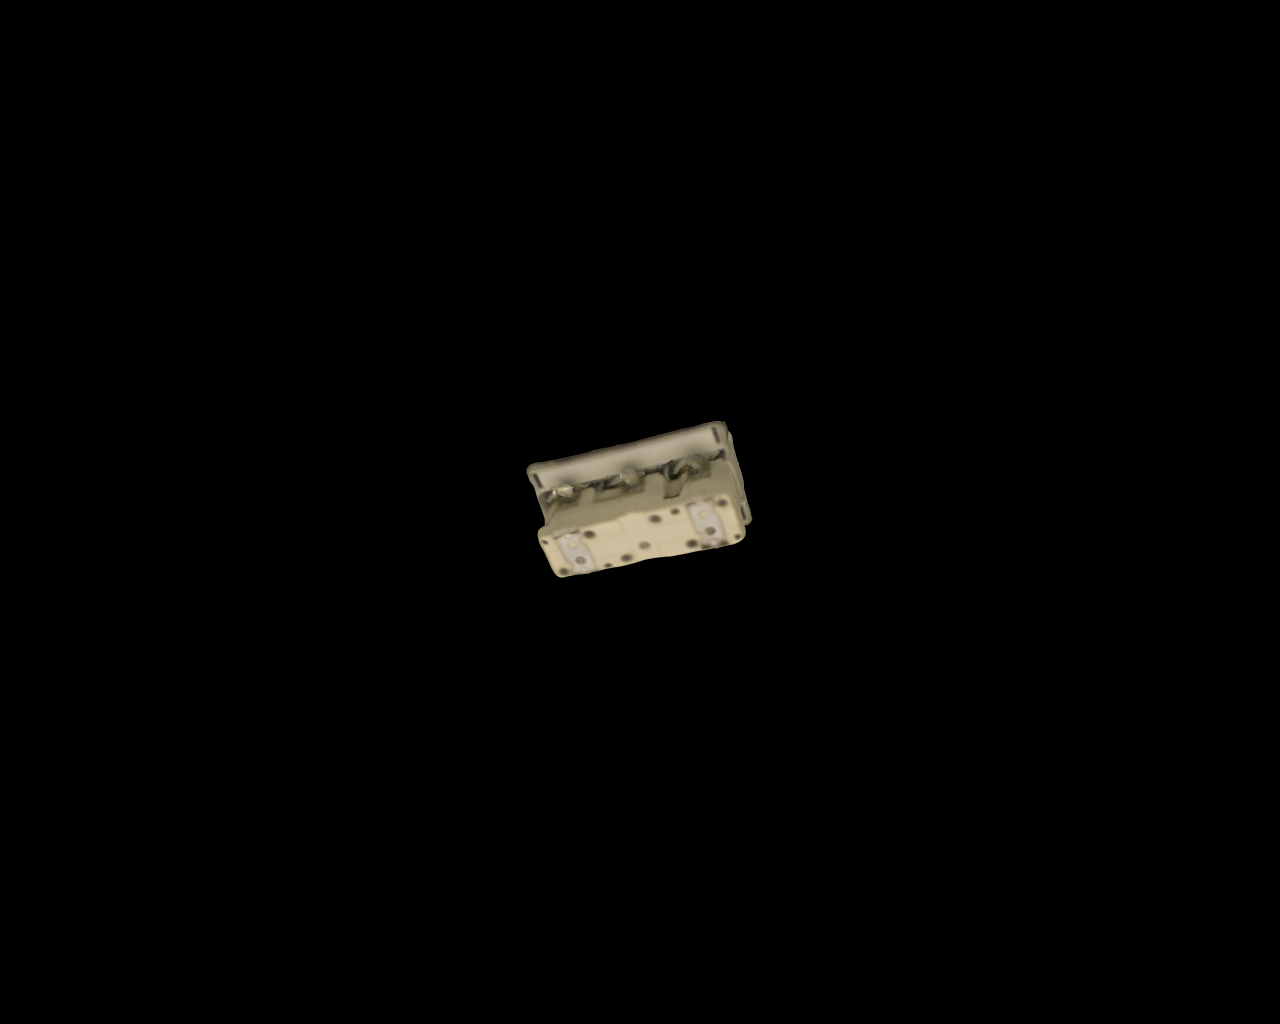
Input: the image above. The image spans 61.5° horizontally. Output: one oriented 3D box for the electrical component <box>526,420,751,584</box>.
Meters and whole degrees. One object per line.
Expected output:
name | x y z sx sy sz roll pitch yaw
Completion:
electrical component | 0.001 -0.003 0.650 0.121 0.078 0.063 -12 40 10
